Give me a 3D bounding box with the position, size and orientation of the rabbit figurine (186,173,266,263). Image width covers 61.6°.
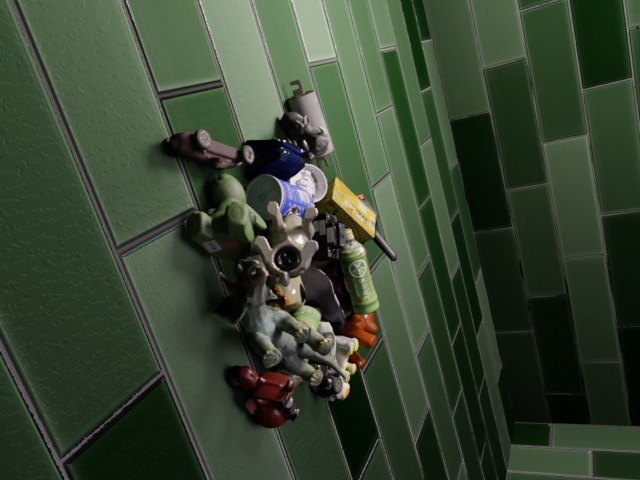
[{"bbox_3d":[-0.170,-0.053,1.064,0.159,0.121,0.170,47,29,-50],"label":"rabbit figurine"}]

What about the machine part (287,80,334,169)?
[{"bbox_3d":[-0.023,-0.306,1.435,0.079,0.079,0.243,-49,126,-55],"label":"machine part"}]

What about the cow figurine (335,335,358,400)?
[{"bbox_3d":[0.040,0.326,1.386,0.068,0.098,0.167,-17,117,-67],"label":"cow figurine"}]

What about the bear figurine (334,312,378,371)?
[{"bbox_3d":[0.116,0.257,1.499,0.196,0.132,0.120,-17,135,-57],"label":"bear figurine"}]

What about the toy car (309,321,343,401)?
[{"bbox_3d":[0.008,0.301,1.333,0.056,0.074,0.201,-18,99,-61],"label":"toy car"}]

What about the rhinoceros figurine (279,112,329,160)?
[{"bbox_3d":[-0.033,-0.260,1.313,0.191,0.073,0.112,48,-4,47],"label":"rhinoceros figurine"}]

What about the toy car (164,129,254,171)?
[{"bbox_3d":[-0.210,-0.168,1.044,0.202,0.089,0.053,11,72,-62],"label":"toy car"}]

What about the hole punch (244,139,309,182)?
[{"bbox_3d":[-0.102,-0.176,1.225,0.142,0.116,0.092,20,74,-58],"label":"hole punch"}]

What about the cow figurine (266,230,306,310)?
[{"bbox_3d":[-0.079,0.063,1.215,0.127,0.085,0.195,9,61,-52],"label":"cow figurine"}]

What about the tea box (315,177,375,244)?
[{"bbox_3d":[0.068,-0.071,1.419,0.169,0.068,0.098,42,35,-24],"label":"tea box"}]

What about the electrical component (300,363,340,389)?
[{"bbox_3d":[-0.012,0.322,1.267,0.102,0.078,0.045,15,66,-14],"label":"electrical component"}]

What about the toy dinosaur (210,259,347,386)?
[{"bbox_3d":[-0.084,0.190,1.100,0.131,0.192,0.404,-46,143,-10],"label":"toy dinosaur"}]

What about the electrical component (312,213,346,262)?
[{"bbox_3d":[-0.003,-0.004,1.333,0.058,0.134,0.115,11,75,-60],"label":"electrical component"}]

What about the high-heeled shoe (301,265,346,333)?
[{"bbox_3d":[-0.015,0.136,1.366,0.086,0.145,0.248,-38,96,-12],"label":"high-heeled shoe"}]

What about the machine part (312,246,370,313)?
[{"bbox_3d":[0.063,0.084,1.482,0.200,0.087,0.201,48,42,-46],"label":"machine part"}]

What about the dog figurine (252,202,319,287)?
[{"bbox_3d":[-0.061,0.021,1.093,0.190,0.121,0.172,92,15,-75],"label":"dog figurine"}]

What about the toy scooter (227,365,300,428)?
[{"bbox_3d":[-0.094,0.314,1.077,0.183,0.135,0.075,63,33,-33],"label":"toy scooter"}]
